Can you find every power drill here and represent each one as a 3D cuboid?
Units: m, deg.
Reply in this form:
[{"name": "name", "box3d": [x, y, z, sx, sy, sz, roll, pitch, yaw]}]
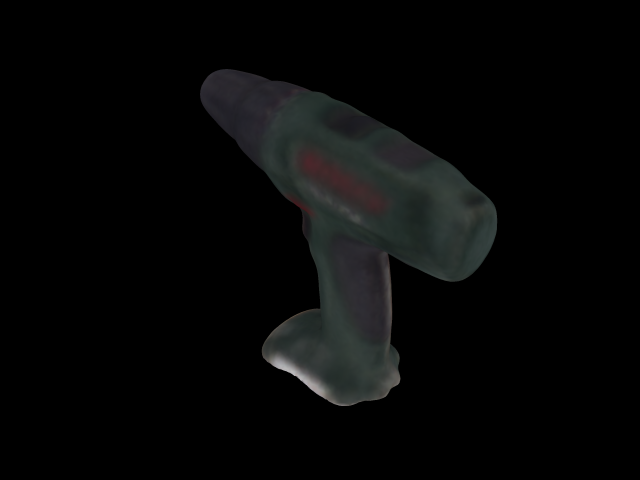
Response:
[{"name": "power drill", "box3d": [0.004, 0.001, 0.400, 0.228, 0.208, 0.076, 22, 37, 34]}]
